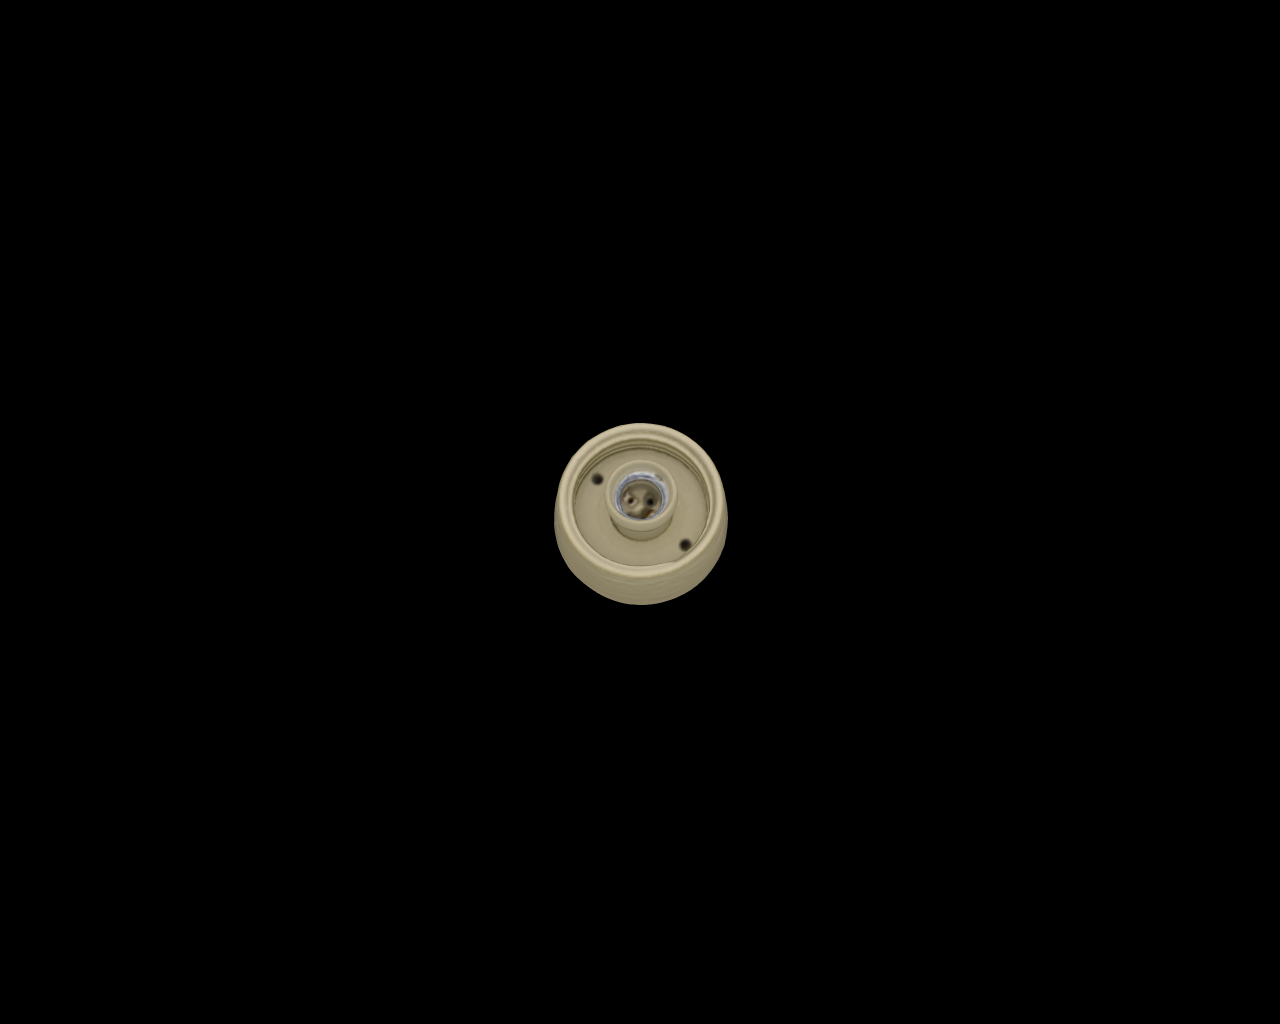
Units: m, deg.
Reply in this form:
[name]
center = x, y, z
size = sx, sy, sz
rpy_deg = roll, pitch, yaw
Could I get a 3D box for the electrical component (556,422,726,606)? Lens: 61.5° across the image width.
[electrical component]
center = 0.001, -0.003, 0.650
size = 0.108, 0.108, 0.060
rpy_deg = 0, -19, 0
